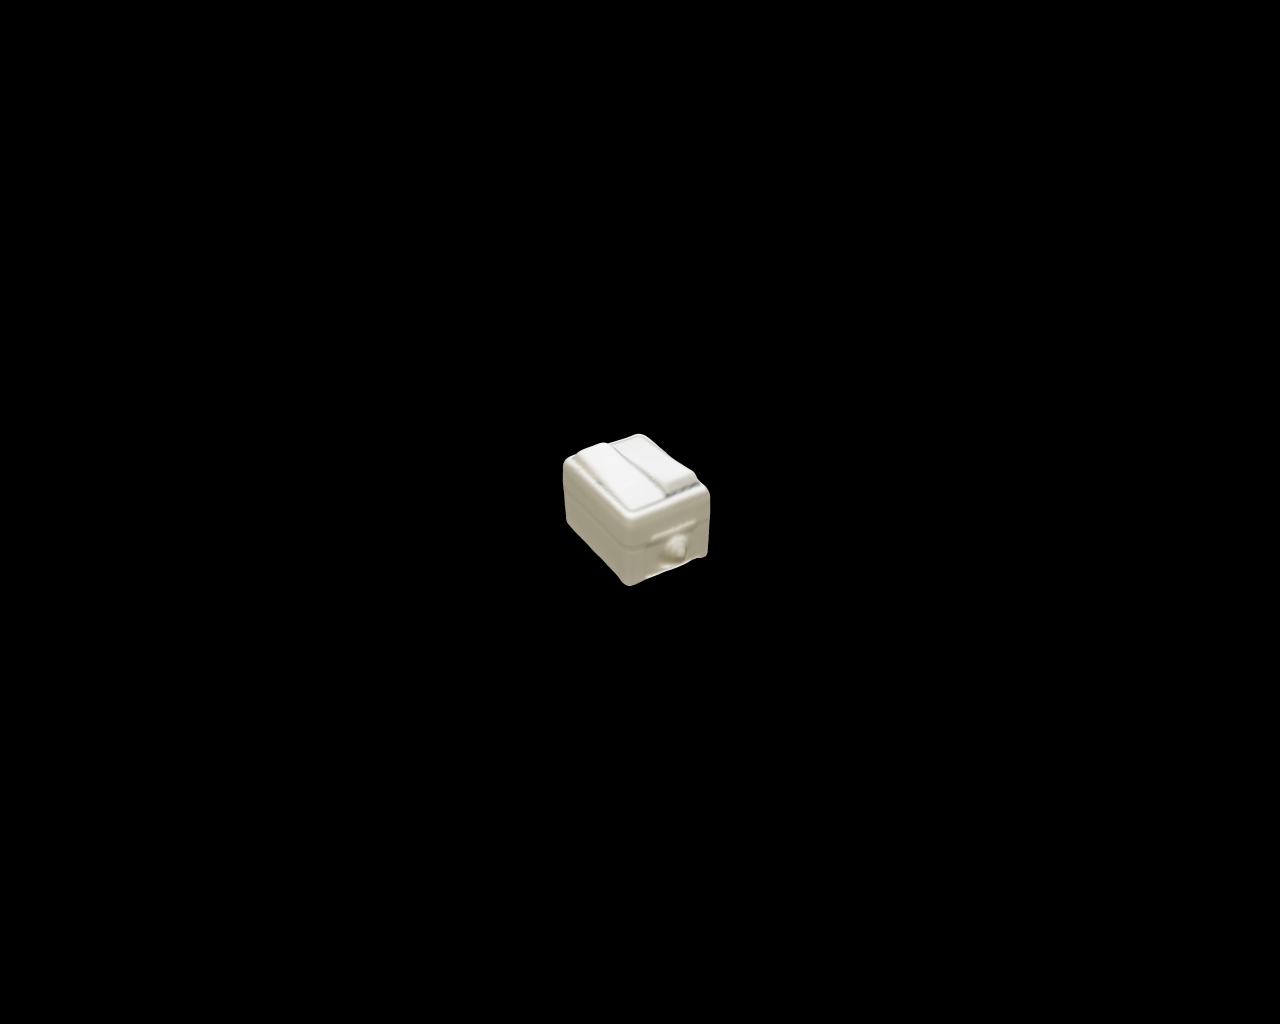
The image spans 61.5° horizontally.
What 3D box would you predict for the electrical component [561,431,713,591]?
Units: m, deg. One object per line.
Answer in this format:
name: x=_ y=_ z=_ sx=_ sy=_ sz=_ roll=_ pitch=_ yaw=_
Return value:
electrical component: x=0.001 y=-0.003 z=0.650 sx=0.062 sy=0.061 sz=0.096 roll=-20 pitch=41 yaw=-25
